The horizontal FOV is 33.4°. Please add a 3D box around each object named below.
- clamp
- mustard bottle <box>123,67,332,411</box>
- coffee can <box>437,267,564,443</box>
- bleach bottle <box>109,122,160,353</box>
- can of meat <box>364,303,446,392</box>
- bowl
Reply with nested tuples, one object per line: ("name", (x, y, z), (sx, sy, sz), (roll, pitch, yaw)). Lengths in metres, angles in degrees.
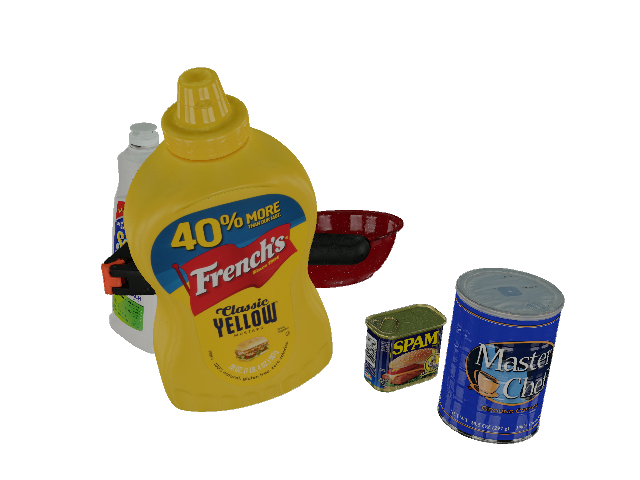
("clamp", (-0.085, -0.005, 0.892), (0.209, 0.036, 0.165), (-15, 34, -21))
("mustard bottle", (-0.048, 0.000, 0.541), (0.096, 0.191, 0.058), (-14, 39, -11))
("coffee can", (0.174, 0.111, 1.039), (0.103, 0.140, 0.103), (5, 23, -2))
("bleach bottle", (-0.190, -0.007, 1.160), (0.067, 0.251, 0.103), (-19, 32, -36))
("can of meat", (0.104, 0.136, 1.344), (0.101, 0.084, 0.058), (-12, 29, -28))
("bowl", (0.007, 0.011, 1.103), (0.162, 0.055, 0.162), (-4, 13, 1))
